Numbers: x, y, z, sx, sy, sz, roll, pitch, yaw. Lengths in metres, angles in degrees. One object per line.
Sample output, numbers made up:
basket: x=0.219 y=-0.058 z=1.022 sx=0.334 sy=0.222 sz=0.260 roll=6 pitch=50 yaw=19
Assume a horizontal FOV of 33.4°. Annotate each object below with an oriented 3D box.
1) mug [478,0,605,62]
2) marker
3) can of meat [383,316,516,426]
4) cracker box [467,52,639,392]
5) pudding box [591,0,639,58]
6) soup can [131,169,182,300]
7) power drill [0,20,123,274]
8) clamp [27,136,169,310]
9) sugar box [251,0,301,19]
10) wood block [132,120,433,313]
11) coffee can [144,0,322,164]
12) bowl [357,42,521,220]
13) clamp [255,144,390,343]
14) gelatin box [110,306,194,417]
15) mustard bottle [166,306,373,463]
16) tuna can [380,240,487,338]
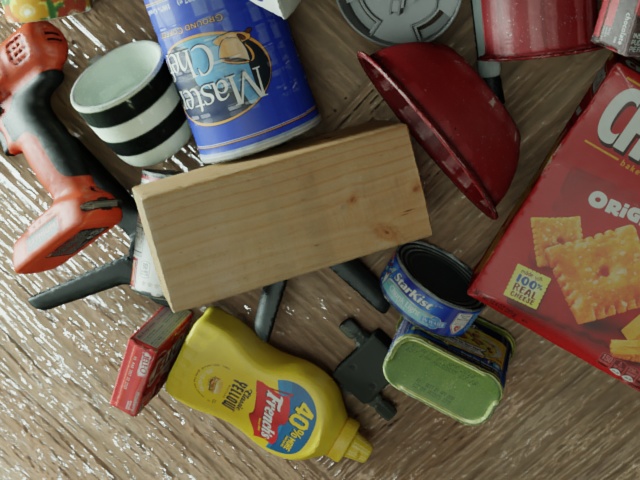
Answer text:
mug: x=0.169 y=-0.178 z=0.774 sx=0.117 sy=0.093 sz=0.081 roll=-10 pitch=103 yaw=-12
marker: x=0.128 y=-0.159 z=0.823 sx=0.020 sy=0.020 sz=0.121 roll=-3 pitch=108 yaw=16
can of meat: x=0.107 y=0.099 z=0.886 sx=0.102 sy=0.083 sz=0.057 roll=27 pitch=114 yaw=4
cracker box: x=0.237 y=-0.010 z=0.818 sx=0.164 sy=0.072 sz=0.214 roll=31 pitch=114 yaw=3
pudding box: x=0.248 y=-0.173 z=0.739 sx=0.039 sy=0.113 sz=0.090 roll=38 pitch=125 yaw=46
soup can: x=-0.120 y=-0.005 z=0.890 sx=0.068 sy=0.068 sz=0.102 roll=9 pitch=96 yaw=12
power drill: x=-0.261 y=-0.069 z=0.918 sx=0.185 sy=0.057 sz=0.188 roll=-31 pitch=81 yaw=31
clamp: x=-0.159 y=-0.003 z=0.949 sx=0.210 sy=0.036 sz=0.164 roll=8 pitch=105 yaw=9
sugar box: x=-0.090 y=-0.226 z=0.733 sx=0.176 sy=0.093 sz=0.048 roll=34 pitch=77 yaw=18
wood block: x=-0.031 y=-0.023 z=0.825 sx=0.206 sy=0.091 sz=0.090 roll=-17 pitch=102 yaw=-11
coffee can: x=-0.068 y=-0.143 z=0.837 sx=0.103 sy=0.102 sz=0.140 roll=-14 pitch=105 yaw=20
bowl: x=0.099 y=-0.093 z=0.792 sx=0.055 sy=0.162 sz=0.162 roll=-39 pitch=96 yaw=3
clamp: x=-0.006 y=0.001 z=0.909 sx=0.120 sy=0.039 sz=0.171 roll=-7 pitch=106 yaw=0
gelatin box: x=-0.150 y=0.106 z=0.957 sx=0.030 sy=0.089 sz=0.073 roll=24 pitch=114 yaw=6
mustard bottle: x=-0.039 y=0.144 z=0.957 sx=0.191 sy=0.058 sz=0.096 roll=30 pitch=118 yaw=3
tuna can: x=0.092 y=0.040 z=0.868 sx=0.086 sy=0.086 sz=0.034 roll=33 pitch=116 yaw=2
